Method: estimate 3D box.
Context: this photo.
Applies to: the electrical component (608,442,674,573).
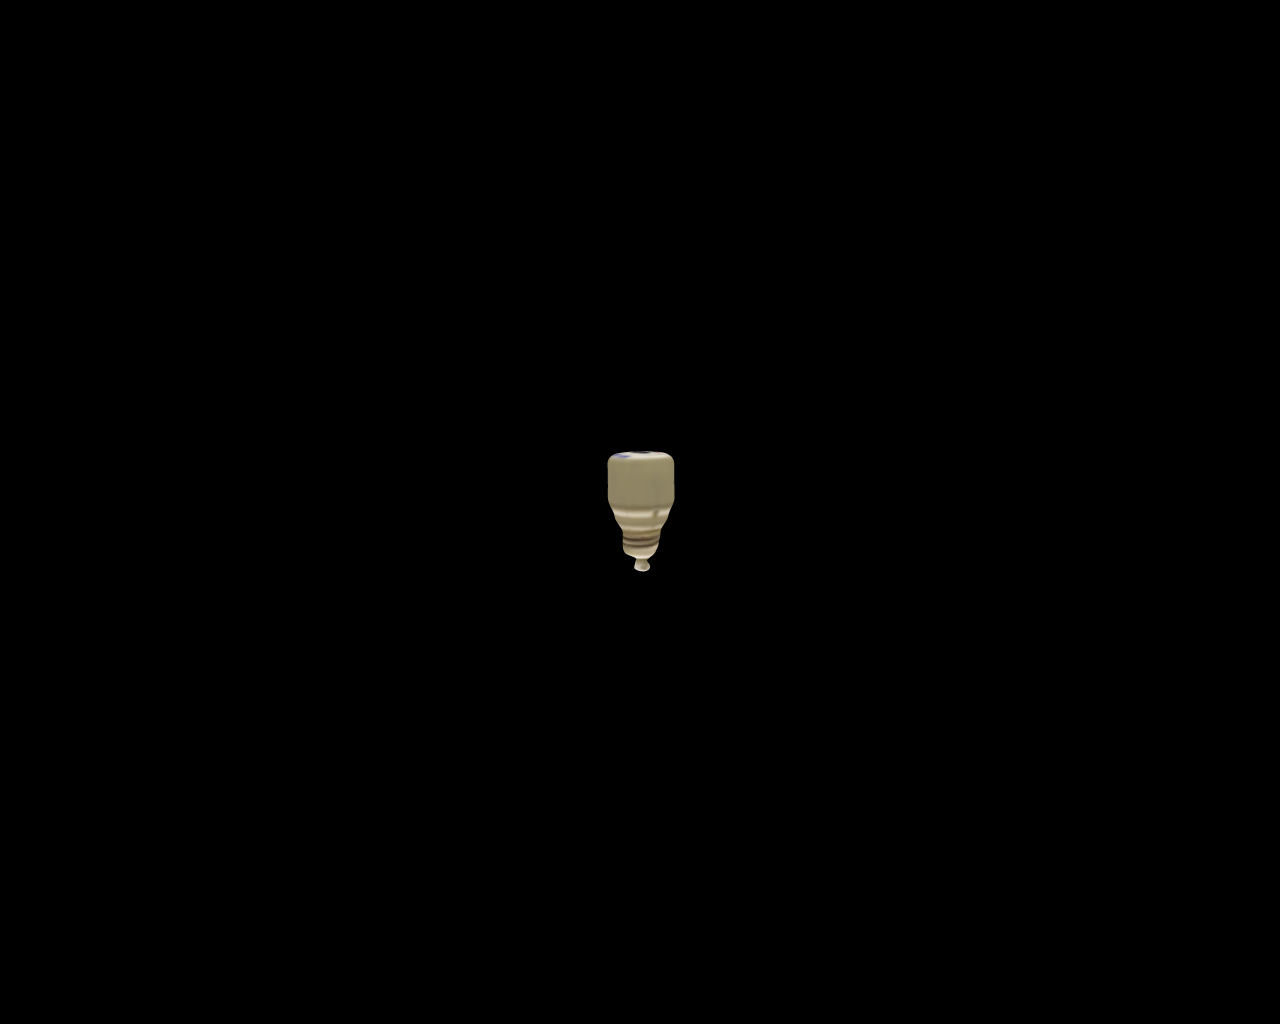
[{"bbox_3d":[0.001,-0.003,0.650,0.040,0.078,0.040,0,9,0],"label":"electrical component"}]
